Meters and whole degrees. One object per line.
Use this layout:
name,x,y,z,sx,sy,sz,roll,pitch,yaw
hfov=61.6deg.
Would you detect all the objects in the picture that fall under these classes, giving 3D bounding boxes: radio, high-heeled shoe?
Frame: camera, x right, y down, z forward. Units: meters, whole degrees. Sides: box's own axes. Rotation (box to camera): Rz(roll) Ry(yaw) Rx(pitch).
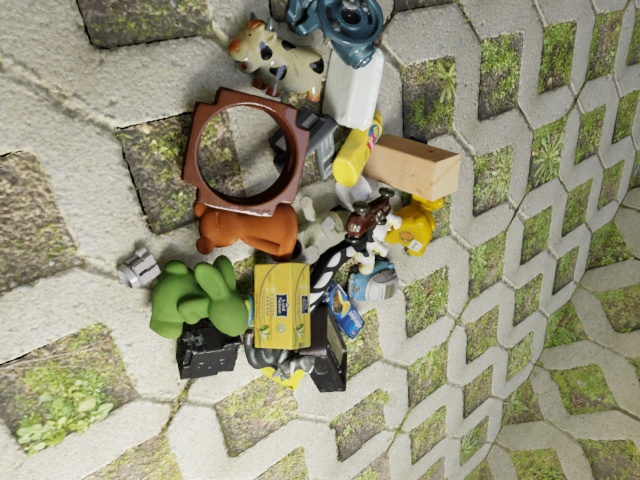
radio,0.010,0.269,1.301,0.229,0.073,0.131,67,20,-47
high-heeled shoe,0.027,0.087,1.247,0.249,0.086,0.145,-23,111,-25

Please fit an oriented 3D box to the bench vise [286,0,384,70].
bench vise,0.033,-0.411,0.897,0.129,0.240,0.223,-29,87,-24

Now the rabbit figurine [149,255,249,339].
rabbit figurine,-0.201,0.105,0.972,0.121,0.170,0.159,-32,137,-69

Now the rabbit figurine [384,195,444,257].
rabbit figurine,0.251,-0.071,1.395,0.173,0.122,0.162,-57,167,-41

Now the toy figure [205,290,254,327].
toy figure,-0.152,0.142,1.127,0.180,0.082,0.089,12,101,-45

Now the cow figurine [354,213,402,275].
cow figurine,0.123,-0.001,1.329,0.098,0.068,0.167,28,87,-21

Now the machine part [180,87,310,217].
machine part,-0.131,-0.150,0.936,0.201,0.087,0.200,10,101,-20

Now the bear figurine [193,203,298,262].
bear figurine,-0.146,-0.017,1.041,0.196,0.132,0.120,-7,73,-15

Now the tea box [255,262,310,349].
tea box,-0.076,0.131,1.082,0.068,0.098,0.169,9,77,-54

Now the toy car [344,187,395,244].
toy car,0.116,-0.056,1.183,0.202,0.053,0.089,-29,135,-55

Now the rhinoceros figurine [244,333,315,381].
rhinoceros figurine,-0.092,0.248,1.166,0.073,0.190,0.112,14,74,-47

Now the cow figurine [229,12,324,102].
cow figurine,-0.073,-0.323,0.959,0.195,0.086,0.127,-4,119,-41

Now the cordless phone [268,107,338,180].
cordless phone,-0.023,-0.165,1.106,0.146,0.089,0.184,-48,155,-16

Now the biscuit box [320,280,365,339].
biscuit box,0.046,0.171,1.352,0.059,0.063,0.202,-49,136,-13

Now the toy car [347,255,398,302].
toy car,0.149,0.111,1.395,0.161,0.103,0.109,-15,120,-42

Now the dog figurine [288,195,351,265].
dog figurine,0.001,-0.002,1.197,0.172,0.121,0.190,-41,157,15

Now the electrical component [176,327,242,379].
electrical component,-0.225,0.229,1.075,0.115,0.058,0.134,-3,140,-23

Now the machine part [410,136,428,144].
machine part,0.238,-0.192,1.374,0.084,0.039,0.138,-1,110,-50
